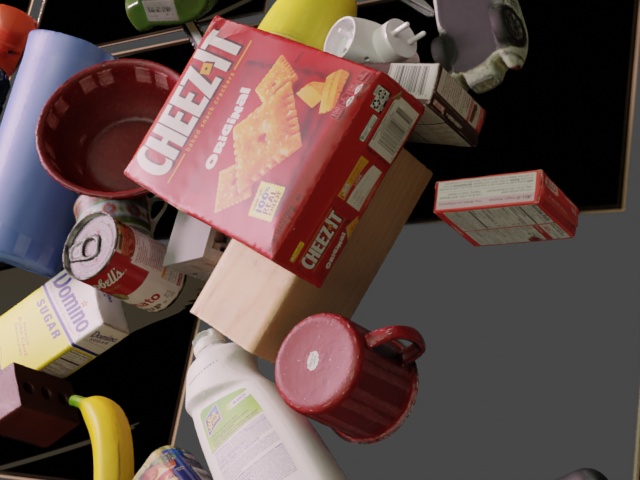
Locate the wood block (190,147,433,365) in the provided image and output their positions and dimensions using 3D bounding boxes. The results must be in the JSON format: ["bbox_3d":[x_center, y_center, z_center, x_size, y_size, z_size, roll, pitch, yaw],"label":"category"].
[{"bbox_3d":[-0.006,0.001,0.902,0.090,0.090,0.206,28,87,42],"label":"wood block"}]

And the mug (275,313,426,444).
[{"bbox_3d":[0.028,0.101,0.836,0.117,0.081,0.093,-30,54,22],"label":"mug"}]

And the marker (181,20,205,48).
[{"bbox_3d":[-0.130,-0.215,1.140,0.020,0.020,0.121,-41,51,14],"label":"marker"}]

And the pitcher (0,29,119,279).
[{"bbox_3d":[-0.290,-0.090,1.133,0.145,0.149,0.243,19,82,-3],"label":"pitcher"}]

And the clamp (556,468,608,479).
[{"bbox_3d":[0.120,0.223,0.742,0.172,0.039,0.120,-13,57,36],"label":"clamp"}]

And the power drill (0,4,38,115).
[{"bbox_3d":[-0.383,-0.184,1.231,0.185,0.057,0.187,-41,30,43],"label":"power drill"}]

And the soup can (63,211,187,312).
[{"bbox_3d":[-0.184,0.022,1.013,0.069,0.102,0.068,-16,60,30],"label":"soup can"}]

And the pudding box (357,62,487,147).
[{"bbox_3d":[0.070,-0.115,0.901,0.114,0.089,0.039,11,77,38],"label":"pudding box"}]

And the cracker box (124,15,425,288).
[{"bbox_3d":[-0.045,-0.079,0.860,0.214,0.072,0.164,28,87,43],"label":"cracker box"}]

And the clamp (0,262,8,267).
[{"bbox_3d":[-0.404,-0.051,1.252,0.210,0.036,0.164,4,67,38],"label":"clamp"}]

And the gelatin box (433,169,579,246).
[{"bbox_3d":[0.143,-0.024,0.816,0.089,0.073,0.030,-6,66,34],"label":"gelatin box"}]

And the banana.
[{"bbox_3d":[-0.197,0.222,0.977,0.070,0.037,0.198,-39,48,38],"label":"banana"}]

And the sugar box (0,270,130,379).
[{"bbox_3d":[-0.279,0.099,1.085,0.176,0.048,0.093,-37,52,18],"label":"sugar box"}]

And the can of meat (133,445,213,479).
[{"bbox_3d":[-0.126,0.238,0.902,0.102,0.057,0.084,-53,47,3],"label":"can of meat"}]

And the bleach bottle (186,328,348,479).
[{"bbox_3d":[-0.045,0.164,0.874,0.102,0.068,0.251,-38,48,8],"label":"bleach bottle"}]

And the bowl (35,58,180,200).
[{"bbox_3d":[-0.188,-0.096,1.033,0.162,0.055,0.162,-2,61,3],"label":"bowl"}]

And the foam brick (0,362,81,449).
[{"bbox_3d":[-0.282,0.161,1.037,0.051,0.078,0.053,-36,52,19],"label":"foam brick"}]

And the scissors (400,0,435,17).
[{"bbox_3d":[0.035,-0.251,1.039,0.096,0.016,0.202,-38,52,18],"label":"scissors"}]
